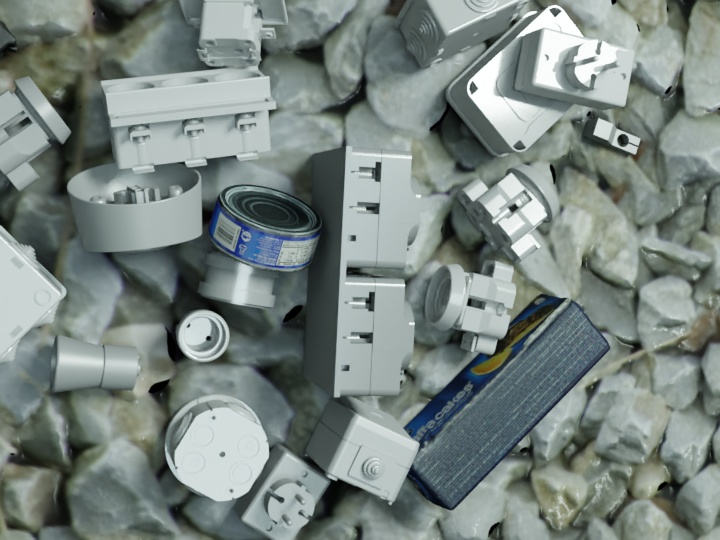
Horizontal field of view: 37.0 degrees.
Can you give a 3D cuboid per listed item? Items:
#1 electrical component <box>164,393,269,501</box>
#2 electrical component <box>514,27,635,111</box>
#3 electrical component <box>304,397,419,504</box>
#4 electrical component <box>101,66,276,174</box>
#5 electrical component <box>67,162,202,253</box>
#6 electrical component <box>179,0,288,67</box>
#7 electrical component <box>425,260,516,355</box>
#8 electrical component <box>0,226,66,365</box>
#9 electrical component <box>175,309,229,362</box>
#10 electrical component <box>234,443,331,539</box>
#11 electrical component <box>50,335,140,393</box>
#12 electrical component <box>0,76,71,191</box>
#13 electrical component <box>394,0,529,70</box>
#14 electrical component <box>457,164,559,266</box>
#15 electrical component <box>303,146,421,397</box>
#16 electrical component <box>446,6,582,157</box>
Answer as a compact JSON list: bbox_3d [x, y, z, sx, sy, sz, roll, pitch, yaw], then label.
[{"bbox_3d":[-0.113,0.141,0.857,0.080,0.051,0.080,-1,93,-16],"label":"electrical component"},{"bbox_3d":[0.177,-0.160,0.848,0.083,0.076,0.047,10,91,-16],"label":"electrical component"},{"bbox_3d":[0.004,0.142,0.866,0.062,0.096,0.061,27,85,-16],"label":"electrical component"},{"bbox_3d":[-0.132,-0.116,0.827,0.121,0.078,0.063,-9,114,-15],"label":"electrical component"},{"bbox_3d":[-0.167,-0.048,0.810,0.099,0.099,0.064,-9,101,-15],"label":"electrical component"},{"bbox_3d":[-0.099,-0.192,0.831,0.081,0.042,0.063,1,68,4],"label":"electrical component"},{"bbox_3d":[0.091,0.027,0.905,0.057,0.058,0.078,14,89,-19],"label":"electrical component"},{"bbox_3d":[-0.282,0.018,0.804,0.099,0.048,0.099,-45,104,-8],"label":"electrical component"},{"bbox_3d":[-0.127,0.050,0.850,0.040,0.046,0.040,-1,93,-16],"label":"electrical component"},{"bbox_3d":[-0.059,0.184,0.861,0.047,0.077,0.065,35,83,-14],"label":"electrical component"},{"bbox_3d":[-0.204,0.074,0.833,0.065,0.044,0.044,6,91,-21],"label":"electrical component"},{"bbox_3d":[-0.254,-0.107,0.800,0.057,0.058,0.078,-37,102,-8],"label":"electrical component"},{"bbox_3d":[0.084,-0.211,0.870,0.100,0.100,0.048,-28,87,-13],"label":"electrical component"},{"bbox_3d":[0.130,-0.052,0.910,0.057,0.058,0.078,-38,84,-13],"label":"electrical component"},{"bbox_3d":[0.000,0.000,0.853,0.060,0.105,0.186,2,92,-16],"label":"electrical component"},{"bbox_3d":[0.138,-0.158,0.908,0.113,0.057,0.078,-43,103,-10],"label":"electrical component"}]
